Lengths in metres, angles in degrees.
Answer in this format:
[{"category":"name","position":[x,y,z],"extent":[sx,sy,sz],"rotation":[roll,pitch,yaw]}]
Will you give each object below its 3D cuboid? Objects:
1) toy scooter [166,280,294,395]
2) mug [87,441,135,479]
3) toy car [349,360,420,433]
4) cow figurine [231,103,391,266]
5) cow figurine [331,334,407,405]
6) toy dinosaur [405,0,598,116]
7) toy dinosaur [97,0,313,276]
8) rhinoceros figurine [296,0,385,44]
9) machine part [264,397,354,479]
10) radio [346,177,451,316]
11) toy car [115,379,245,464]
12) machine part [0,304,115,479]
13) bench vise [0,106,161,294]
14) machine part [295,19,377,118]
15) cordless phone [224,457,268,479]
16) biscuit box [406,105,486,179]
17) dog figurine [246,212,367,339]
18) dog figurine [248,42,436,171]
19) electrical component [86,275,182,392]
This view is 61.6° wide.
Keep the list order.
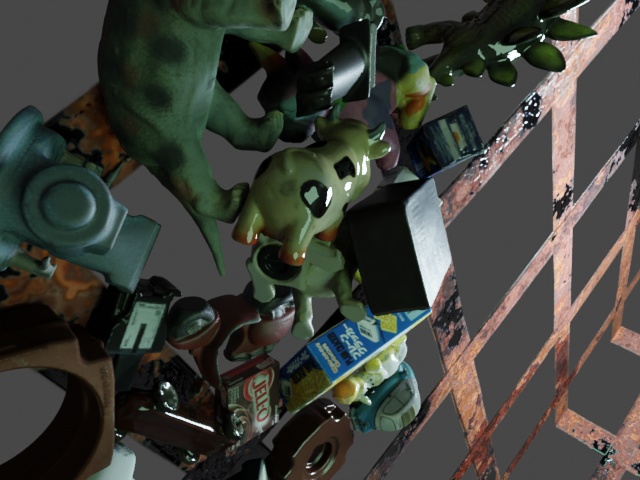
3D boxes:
[{"category":"toy scooter","position":[-0.108,0.122,0.668],"extent":[0.184,0.075,0.135],"rotation":[-10,119,-41]},{"category":"mug","position":[-0.248,0.282,0.603],"extent":[0.109,0.081,0.107],"rotation":[37,75,-43]},{"category":"toy car","position":[0.132,0.299,1.006],"extent":[0.162,0.103,0.109],"rotation":[-39,134,-28]},{"category":"cow figurine","position":[0.001,-0.062,0.523],"extent":[0.195,0.086,0.127],"rotation":[-32,146,-64]},{"category":"cow figurine","position":[0.087,0.230,0.944],"extent":[0.167,0.068,0.098],"rotation":[-42,138,-23]},{"category":"toy dinosaur","position":[0.278,-0.314,0.743],"extent":[0.471,0.199,0.105],"rotation":[-49,142,-14]},{"category":"toy dinosaur","position":[-0.123,-0.146,0.460],"extent":[0.131,0.192,0.404],"rotation":[-58,172,-60]},{"category":"rhinoceros figurine","position":[-0.009,-0.253,0.544],"extent":[0.190,0.112,0.073],"rotation":[14,122,-37]},{"category":"machine part","position":[-0.014,0.361,0.919],"extent":[0.179,0.056,0.179],"rotation":[-24,126,-38]},{"category":"radio","position":[0.108,0.000,0.677],"extent":[0.229,0.073,0.131],"rotation":[-34,111,-65]},{"category":"toy car","position":[-0.173,0.223,0.657],"extent":[0.089,0.053,0.202],"rotation":[-33,140,9]},{"category":"machine part","position":[-0.297,0.169,0.482],"extent":[0.201,0.087,0.201],"rotation":[-13,119,-43]},{"category":"bench vise","position":[-0.236,-0.037,0.392],"extent":[0.240,0.224,0.128],"rotation":[24,88,-21]},{"category":"machine part","position":[0.022,-0.159,0.506],"extent":[0.139,0.039,0.084],"rotation":[-49,151,-47]},{"category":"cordless phone","position":[-0.070,0.435,0.799],"extent":[0.089,0.184,0.146],"rotation":[-24,127,-32]},{"category":"biscuit box","position":[0.166,-0.126,0.739],"extent":[0.059,0.202,0.062],"rotation":[-24,90,4]},{"category":"dog figurine","position":[-0.004,0.000,0.665],"extent":[0.191,0.121,0.172],"rotation":[-71,142,-53]},{"category":"dog figurine","position":[0.023,-0.179,0.618],"extent":[0.219,0.109,0.191],"rotation":[30,89,-48]},{"category":"electrical component","position":[-0.203,0.097,0.571],"extent":[0.074,0.048,0.119],"rotation":[9,105,-49]}]
